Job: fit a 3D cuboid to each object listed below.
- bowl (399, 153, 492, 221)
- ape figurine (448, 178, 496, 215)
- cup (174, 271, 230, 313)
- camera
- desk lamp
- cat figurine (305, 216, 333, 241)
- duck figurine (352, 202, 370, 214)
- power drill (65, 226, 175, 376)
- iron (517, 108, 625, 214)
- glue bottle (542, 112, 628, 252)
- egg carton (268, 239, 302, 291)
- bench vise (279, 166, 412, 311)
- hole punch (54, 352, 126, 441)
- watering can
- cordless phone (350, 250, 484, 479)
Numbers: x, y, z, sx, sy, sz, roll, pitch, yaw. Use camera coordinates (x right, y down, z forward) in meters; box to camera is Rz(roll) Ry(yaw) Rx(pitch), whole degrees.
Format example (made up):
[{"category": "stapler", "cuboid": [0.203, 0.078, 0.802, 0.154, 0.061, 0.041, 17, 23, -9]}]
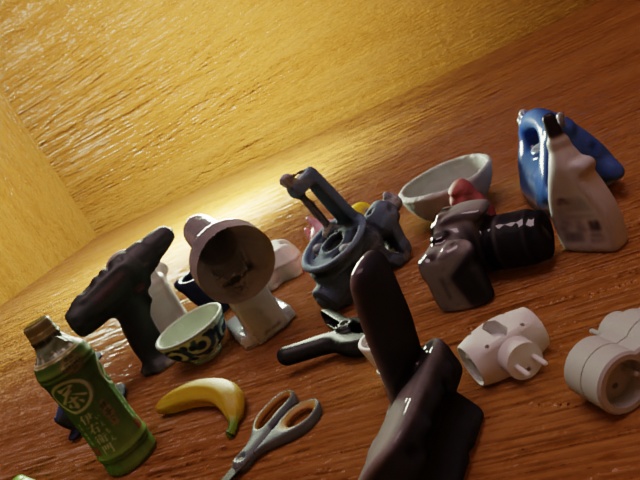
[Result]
[{"category": "bowl", "cuboid": [0.224, -0.078, 0.979, 0.167, 0.075, 0.167, -25, 17, 8]}, {"category": "ape figurine", "cuboid": [0.222, -0.049, 0.864, 0.076, 0.092, 0.077, -29, 17, -6]}, {"category": "cup", "cuboid": [-0.223, 0.103, 1.104, 0.117, 0.095, 0.092, -17, 19, 31]}, {"category": "camera", "cuboid": [0.207, 0.004, 0.710, 0.136, 0.101, 0.143, -14, 22, 40]}, {"category": "desk lamp", "cuboid": [-0.133, 0.058, 0.885, 0.118, 0.214, 0.202, -33, 17, -18]}, {"category": "cat figurine", "cuboid": [0.009, 0.004, 0.996, 0.067, 0.118, 0.127, -33, 17, -18]}, {"category": "duck figurine", "cuboid": [0.078, -0.025, 1.031, 0.104, 0.086, 0.077, -22, 17, 18]}, {"category": "power drill", "cuboid": [-0.305, 0.116, 0.994, 0.230, 0.209, 0.075, -38, 19, -30]}, {"category": "iron", "cuboid": [0.340, -0.140, 0.861, 0.118, 0.141, 0.258, -25, 17, 8]}, {"category": "glue bottle", "cuboid": [0.292, -0.067, 0.660, 0.037, 0.173, 0.078, -36, 18, -25]}, {"category": "egg carton", "cuboid": [-0.106, 0.057, 1.105, 0.150, 0.069, 0.107, -30, 17, -6]}, {"category": "bench vise", "cuboid": [0.031, -0.030, 0.880, 0.121, 0.220, 0.208, -13, 22, 41]}, {"category": "hole punch", "cuboid": [-0.380, 0.248, 0.922, 0.101, 0.091, 0.108, -30, 17, -7]}, {"category": "watering can", "cuboid": [-0.342, 0.102, 1.121, 0.101, 0.194, 0.172, -29, 17, -3]}, {"category": "cordless phone", "cuboid": [0.053, 0.113, 0.474, 0.094, 0.185, 0.148, -17, 20, 32]}]
